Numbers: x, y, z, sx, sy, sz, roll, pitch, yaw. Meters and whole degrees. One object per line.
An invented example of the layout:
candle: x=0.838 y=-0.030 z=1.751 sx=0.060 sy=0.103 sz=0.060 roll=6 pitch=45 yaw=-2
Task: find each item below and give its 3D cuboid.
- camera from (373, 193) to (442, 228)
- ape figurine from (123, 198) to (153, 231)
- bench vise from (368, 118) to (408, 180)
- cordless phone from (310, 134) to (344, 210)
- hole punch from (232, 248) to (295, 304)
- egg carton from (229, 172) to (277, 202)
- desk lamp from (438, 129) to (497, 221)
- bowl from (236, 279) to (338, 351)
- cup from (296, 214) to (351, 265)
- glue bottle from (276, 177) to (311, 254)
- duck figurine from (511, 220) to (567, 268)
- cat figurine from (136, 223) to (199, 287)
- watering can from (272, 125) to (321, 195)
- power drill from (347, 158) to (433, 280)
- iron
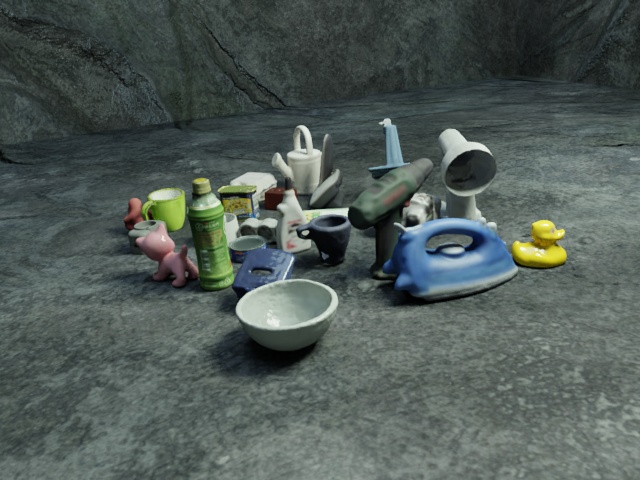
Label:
camera: x=0.198 y=-0.063 z=1.323 sx=0.136 sy=0.101 sz=0.143 roll=7 pitch=25 yaw=27
ape figurine: x=-0.472 y=-0.066 z=1.486 sx=0.078 sy=0.092 sz=0.076 roll=-15 pitch=24 yaw=-22
bench vise: x=0.205 y=-0.200 z=1.498 sx=0.122 sy=0.220 sz=0.206 roll=-15 pitch=24 yaw=-22
cordless phone: x=0.014 y=-0.184 z=1.547 sx=0.094 sy=0.185 sz=0.147 roll=-4 pitch=22 yaw=4
hole punch: x=-0.101 y=0.074 z=1.067 sx=0.108 sy=0.091 sz=0.101 roll=4 pitch=24 yaw=21
egg carton: x=-0.196 y=-0.150 z=1.664 sx=0.107 sy=0.069 sz=0.150 roll=5 pitch=24 yaw=22
desk lamp: x=0.324 y=-0.144 z=1.344 sx=0.118 sy=0.214 sz=0.203 roll=-7 pitch=22 yaw=-4
bowl: x=-0.051 y=0.132 z=0.935 sx=0.167 sy=0.075 sz=0.167 roll=-4 pitch=22 yaw=2
cup: x=0.011 y=0.004 z=1.207 sx=0.118 sy=0.095 sz=0.091 roll=-8 pitch=22 yaw=-8
glue bottle: x=-0.064 y=-0.055 z=1.265 sx=0.078 sy=0.173 sz=0.037 roll=-16 pitch=25 yaw=-26
duck figurine: x=0.433 y=0.003 z=1.131 sx=0.104 sy=0.086 sz=0.077 roll=-1 pitch=23 yaw=10
cat figurine: x=-0.319 y=0.026 z=1.195 sx=0.127 sy=0.118 sz=0.067 roll=9 pitch=26 yaw=32
watering can: x=-0.053 y=-0.235 z=1.675 sx=0.100 sy=0.194 sz=0.173 roll=15 pitch=29 yaw=40
power drill: x=0.149 y=-0.039 z=1.132 sx=0.075 sy=0.208 sz=0.230 roll=16 pitch=31 yaw=42
iron: x=0.248 y=0.018 z=1.060 sx=0.258 sy=0.141 sz=0.118 roll=-9 pitch=23 yaw=-9
